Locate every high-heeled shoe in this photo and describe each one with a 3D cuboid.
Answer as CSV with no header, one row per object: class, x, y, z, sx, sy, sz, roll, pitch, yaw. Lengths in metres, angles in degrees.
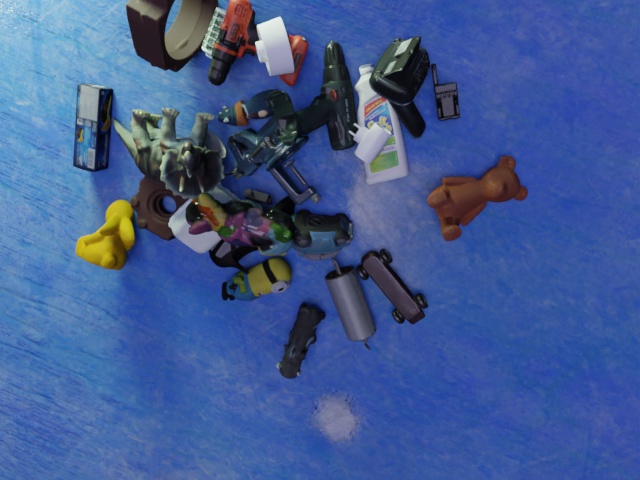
high-heeled shoe,-0.168,-0.029,1.306,0.145,0.086,0.248,36,91,31

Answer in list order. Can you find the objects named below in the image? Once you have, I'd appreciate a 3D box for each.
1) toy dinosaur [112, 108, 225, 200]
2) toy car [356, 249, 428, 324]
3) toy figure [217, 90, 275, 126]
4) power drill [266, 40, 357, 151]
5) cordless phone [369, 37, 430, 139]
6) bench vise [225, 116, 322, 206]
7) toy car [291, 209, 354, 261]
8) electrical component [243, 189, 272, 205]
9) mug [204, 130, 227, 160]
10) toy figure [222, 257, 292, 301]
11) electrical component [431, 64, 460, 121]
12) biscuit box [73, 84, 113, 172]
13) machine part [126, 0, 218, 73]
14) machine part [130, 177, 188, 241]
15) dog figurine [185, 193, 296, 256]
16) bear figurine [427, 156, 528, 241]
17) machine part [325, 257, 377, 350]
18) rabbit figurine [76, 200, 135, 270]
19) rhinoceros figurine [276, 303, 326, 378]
toy dinosaur,-0.347,-0.190,1.196,0.405,0.131,0.192,9,95,44
toy car,0.174,0.110,1.277,0.089,0.053,0.202,-40,91,22
toy figure,-0.157,-0.293,1.217,0.155,0.064,0.057,-18,114,13
power drill,-0.012,-0.293,1.134,0.086,0.207,0.231,-1,108,45
cordless phone,0.196,-0.320,1.143,0.089,0.146,0.184,2,144,43
bench vise,-0.095,-0.166,1.216,0.223,0.129,0.240,-38,92,20
toy car,-0.003,-0.004,1.260,0.162,0.109,0.102,2,131,-2
electrical component,-0.143,-0.100,1.254,0.063,0.094,0.021,15,86,6
mug,-0.279,-0.185,1.258,0.107,0.081,0.109,-31,78,27
toy figure,-0.155,0.099,1.318,0.180,0.082,0.089,-14,105,16
electrical component,0.265,-0.313,1.134,0.048,0.075,0.119,-6,101,12
biscuit box,-0.546,-0.268,1.293,0.059,0.063,0.202,13,108,5
machine part,-0.300,-0.468,1.105,0.087,0.201,0.201,29,63,8
machine part,-0.373,-0.086,1.317,0.179,0.056,0.179,2,105,8
dog figurine,-0.176,-0.035,1.140,0.192,0.219,0.108,21,95,30
bear figurine,0.342,-0.092,1.155,0.196,0.132,0.120,-18,105,20
machine part,0.075,0.153,1.294,0.079,0.079,0.243,-19,102,14
rabbit figurine,-0.511,-0.019,1.315,0.122,0.162,0.173,24,80,-24
rhinoceros figurine,-0.046,0.250,1.325,0.073,0.112,0.190,21,100,1
